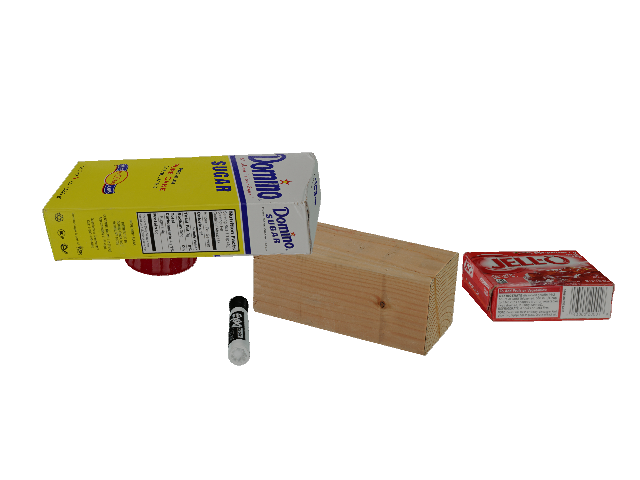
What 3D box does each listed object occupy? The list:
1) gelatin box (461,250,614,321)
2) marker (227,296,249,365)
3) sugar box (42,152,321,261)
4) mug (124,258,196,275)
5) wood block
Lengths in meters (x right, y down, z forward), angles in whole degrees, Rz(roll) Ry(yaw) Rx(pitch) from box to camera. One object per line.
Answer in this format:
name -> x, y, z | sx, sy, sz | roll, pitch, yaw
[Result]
gelatin box -> 0.152, 0.031, 0.757 | 0.089, 0.030, 0.073 | 0, 18, -8
marker -> -0.074, 0.079, 0.965 | 0.020, 0.020, 0.121 | 0, 19, -4
sugar box -> -0.090, -0.025, 0.733 | 0.176, 0.048, 0.093 | -4, 25, 6
mug -> -0.181, -0.019, 1.178 | 0.093, 0.081, 0.117 | -12, 32, -29
wood block -> 0.037, 0.047, 1.174 | 0.206, 0.091, 0.090 | 13, 26, 23
